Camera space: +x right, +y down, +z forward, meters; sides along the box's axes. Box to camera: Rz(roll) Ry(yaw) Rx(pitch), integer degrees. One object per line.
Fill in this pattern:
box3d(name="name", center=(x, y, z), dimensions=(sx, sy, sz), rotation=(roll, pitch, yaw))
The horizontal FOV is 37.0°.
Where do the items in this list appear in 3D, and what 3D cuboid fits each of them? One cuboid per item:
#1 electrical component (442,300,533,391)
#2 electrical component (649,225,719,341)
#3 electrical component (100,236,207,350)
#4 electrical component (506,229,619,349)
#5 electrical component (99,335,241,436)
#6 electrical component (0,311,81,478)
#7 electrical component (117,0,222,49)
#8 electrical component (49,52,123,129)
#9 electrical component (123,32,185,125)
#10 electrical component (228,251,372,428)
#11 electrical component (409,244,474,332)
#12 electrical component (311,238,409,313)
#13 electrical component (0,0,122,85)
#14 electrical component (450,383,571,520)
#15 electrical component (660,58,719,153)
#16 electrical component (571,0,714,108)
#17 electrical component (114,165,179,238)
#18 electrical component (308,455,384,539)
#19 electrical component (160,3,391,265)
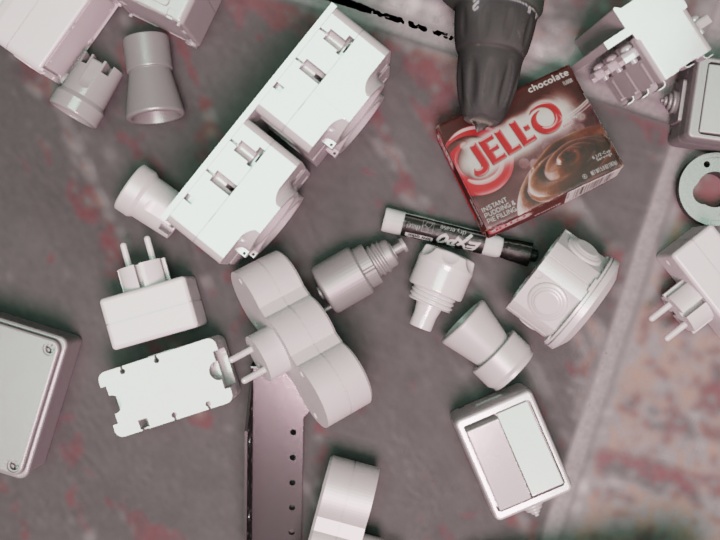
box3d(name="electrical component", center=(0.096, 0.057, 0.808), dimensions=(0.055, 0.045, 0.045), rotation=(44, 90, 0))
box3d(name="electrical component", center=(0.252, 0.022, 0.804), dimensions=(0.076, 0.047, 0.083), rotation=(-38, 89, 1))
box3d(name="electrical component", center=(-0.160, 0.014, 0.810), dimensions=(0.066, 0.047, 0.076), rotation=(-16, 89, 1))
box3d(name="electrical component", center=(0.149, 0.014, 0.791), dimensions=(0.051, 0.080, 0.080), rotation=(37, 90, 6))
box3d(name="electrical component", center=(-0.140, 0.085, 0.806), dimensions=(0.089, 0.056, 0.050), rotation=(-18, 90, 1))
box3d(name="electrical component", center=(-0.280, 0.086, 0.807), dimensions=(0.109, 0.056, 0.108), rotation=(17, 90, 1))
box3d(name="electrical component", center=(-0.140, -0.211, 0.786), dimensions=(0.062, 0.096, 0.061), rotation=(26, 90, 0))
box3d(name="electrical component", center=(-0.207, -0.137, 0.816), dimensions=(0.040, 0.040, 0.046), rotation=(29, 84, 1))
box3d(name="electrical component", center=(-0.159, -0.147, 0.815), dimensions=(0.044, 0.044, 0.065), rotation=(-8, 85, 1))
box3d(name="electrical component", center=(-0.058, 0.056, 0.780), dimensions=(0.074, 0.052, 0.138), rotation=(-28, 66, -18))
box3d(name="electrical component", center=(0.057, 0.015, 0.810), dimensions=(0.043, 0.043, 0.062), rotation=(22, 92, 1))
box3d(name="electrical component", center=(0.000, 0.000, 0.812), dimensions=(0.078, 0.040, 0.040), rotation=(-30, 89, 1))
box3d(name="electrical component", center=(-0.228, -0.197, 0.805), dimensions=(0.061, 0.062, 0.096), rotation=(35, 90, 1))
box3d(name="electrical component", center=(0.114, 0.140, 0.799), dimensions=(0.062, 0.061, 0.096), rotation=(-23, 90, 1))
box3d(name="electrical component", center=(0.273, -0.121, 0.798), dimensions=(0.096, 0.061, 0.061), rotation=(8, 90, 1))
box3d(name="electrical component", center=(0.201, -0.160, 0.769), dimensions=(0.079, 0.121, 0.063), rotation=(-34, 92, 1))
box3d(name="electrical component", center=(-0.156, -0.051, 0.815), dimensions=(0.046, 0.040, 0.040), rotation=(34, 90, -5))
box3d(name="electrical component", center=(-0.004, 0.214, 0.805), dimensions=(0.074, 0.052, 0.138), rotation=(15, 90, 1))
box3d(name="electrical component", center=(-0.053, -0.090, 0.780), dimensions=(0.060, 0.105, 0.186), rotation=(39, 91, 1))
